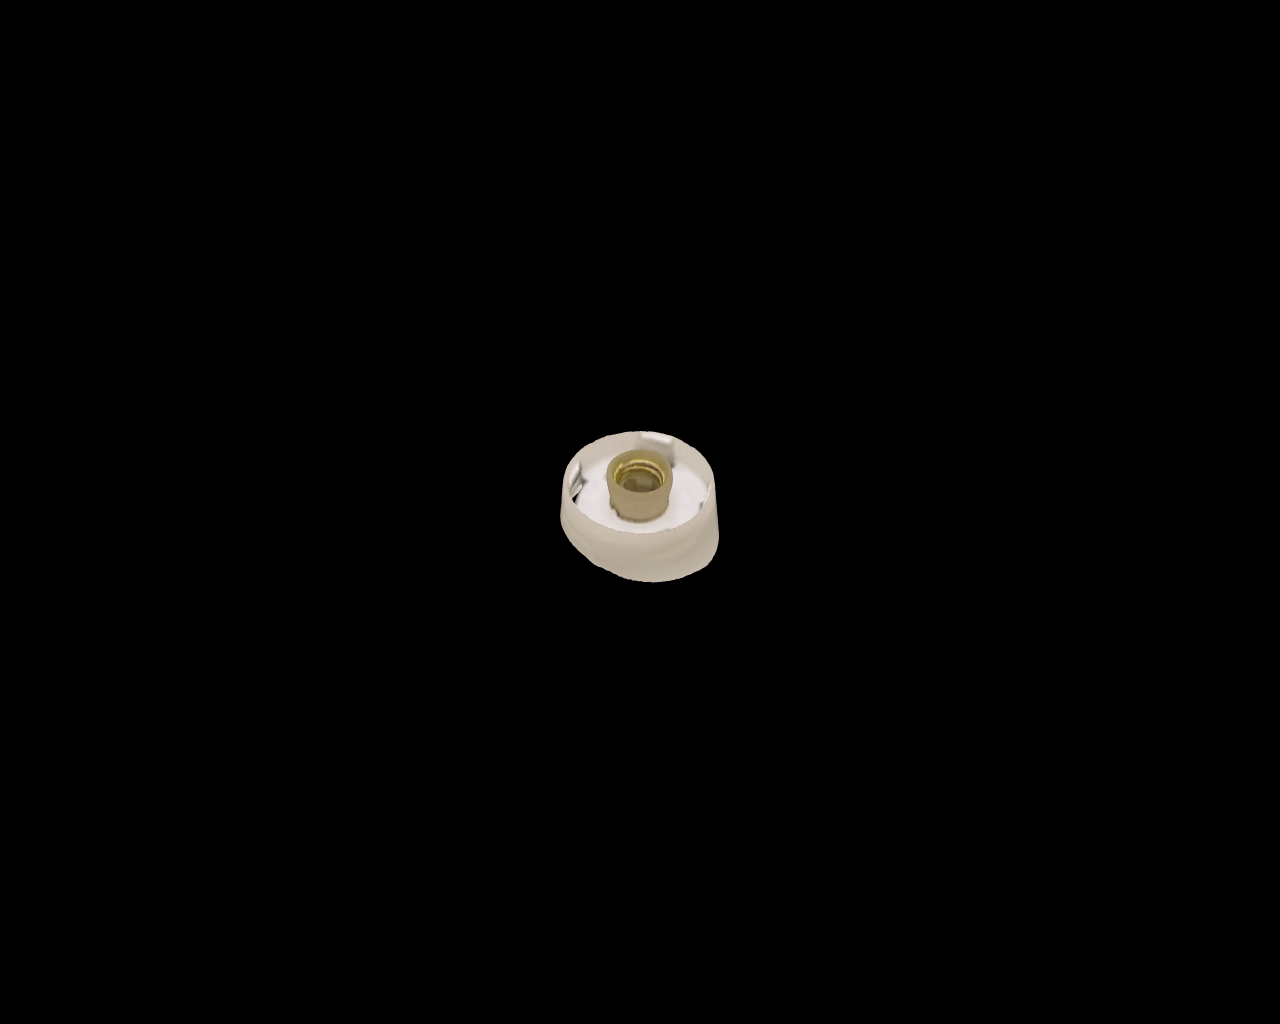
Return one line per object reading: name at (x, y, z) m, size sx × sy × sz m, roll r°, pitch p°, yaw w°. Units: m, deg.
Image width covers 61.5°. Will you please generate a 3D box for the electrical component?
electrical component at (0.001, -0.003, 0.650) m, size 0.099 × 0.064 × 0.099 m, roll 0°, pitch 45°, yaw 0°
